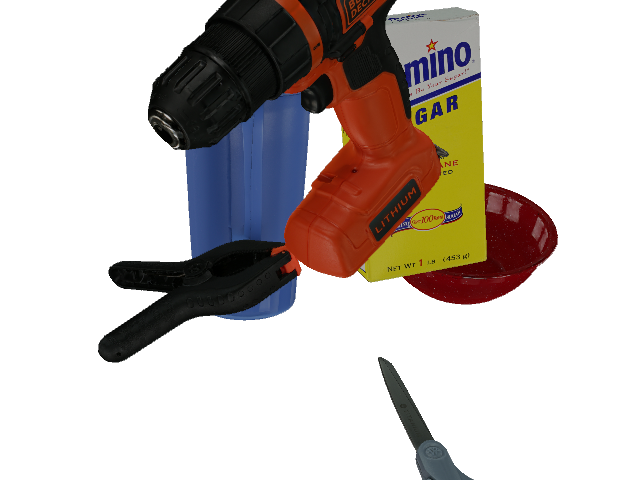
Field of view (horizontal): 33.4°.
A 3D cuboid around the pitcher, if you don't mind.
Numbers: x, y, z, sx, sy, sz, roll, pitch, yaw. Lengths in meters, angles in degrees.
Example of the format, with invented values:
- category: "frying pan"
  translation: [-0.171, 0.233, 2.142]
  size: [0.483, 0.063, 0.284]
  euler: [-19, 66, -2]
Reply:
- category: "pitcher"
  translation: [-0.077, -0.043, 1.096]
  size: [0.145, 0.243, 0.148]
  euler: [16, 21, 40]

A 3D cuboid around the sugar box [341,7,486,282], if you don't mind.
- category: "sugar box"
  translation: [0.064, -0.066, 0.735]
  size: [0.093, 0.176, 0.048]
  euler: [-11, 22, -14]

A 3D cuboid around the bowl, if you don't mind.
- category: "bowl"
  translation: [0.124, 0.008, 0.942]
  size: [0.162, 0.055, 0.162]
  euler: [1, 33, -1]

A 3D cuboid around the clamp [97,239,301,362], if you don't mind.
- category: "clamp"
  translation: [-0.102, 0.044, 0.859]
  size: [0.171, 0.039, 0.120]
  euler: [-13, 39, 13]

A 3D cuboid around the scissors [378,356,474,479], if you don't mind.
- category: "scissors"
  translation: [0.086, 0.135, 0.626]
  size: [0.096, 0.016, 0.201]
  euler: [4, 33, -2]

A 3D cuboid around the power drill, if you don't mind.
- category: "power drill"
  translation: [0.000, -0.065, 0.556]
  size: [0.057, 0.184, 0.187]
  euler: [30, -27, 30]
